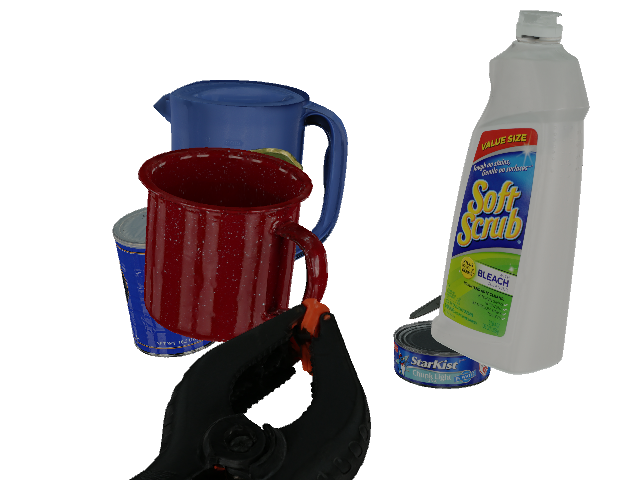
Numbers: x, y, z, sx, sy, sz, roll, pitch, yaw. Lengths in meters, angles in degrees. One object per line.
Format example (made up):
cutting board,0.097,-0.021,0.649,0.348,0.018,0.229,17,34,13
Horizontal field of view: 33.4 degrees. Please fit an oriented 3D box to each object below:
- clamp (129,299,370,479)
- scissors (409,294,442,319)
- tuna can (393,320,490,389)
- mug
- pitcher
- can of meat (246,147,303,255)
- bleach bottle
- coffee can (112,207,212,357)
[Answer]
clamp,-0.021,0.091,0.386,0.120,0.039,0.171,24,49,17
scissors,0.156,0.049,1.284,0.201,0.016,0.096,-9,39,-36
tuna can,0.106,0.099,0.932,0.086,0.034,0.086,0,14,0
mug,-0.045,0.006,0.579,0.117,0.081,0.093,21,27,30
pitcher,-0.071,-0.030,1.034,0.144,0.243,0.149,-10,22,-33
can of meat,-0.067,-0.019,0.829,0.102,0.084,0.057,-9,31,-21
bleach bottle,0.138,-0.037,0.765,0.067,0.251,0.103,-10,21,-36
coffee can,-0.167,0.043,1.181,0.103,0.140,0.103,-5,25,2
